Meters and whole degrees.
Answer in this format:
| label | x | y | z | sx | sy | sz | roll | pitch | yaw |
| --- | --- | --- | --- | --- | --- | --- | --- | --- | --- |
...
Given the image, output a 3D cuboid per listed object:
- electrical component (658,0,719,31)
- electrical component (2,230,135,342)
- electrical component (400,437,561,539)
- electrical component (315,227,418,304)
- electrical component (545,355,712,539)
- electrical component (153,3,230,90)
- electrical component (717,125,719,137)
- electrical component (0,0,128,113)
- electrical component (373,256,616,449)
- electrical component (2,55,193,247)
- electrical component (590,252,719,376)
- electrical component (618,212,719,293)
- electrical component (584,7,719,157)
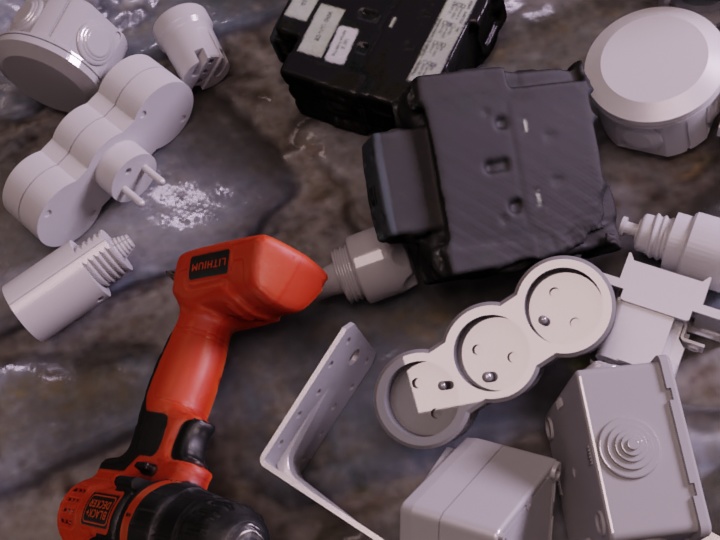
| label | x | y | z | sx | sy | sz | roll | pitch | yaw |
| --- | --- | --- | --- | --- | --- | --- | --- | --- | --- |
| electrical component | 0.255 | -0.187 | 0.636 | 0.150 | 0.089 | 0.061 | -2 | 68 | 11 |
| electrical component | -0.178 | 0.004 | 0.676 | 0.081 | 0.043 | 0.043 | -35 | 66 | -3 |
| electrical component | 0.054 | 0.133 | 0.538 | 0.061 | 0.096 | 0.061 | 11 | 113 | 28 |
| electrical component | 0.000 | 0.000 | 0.640 | 0.062 | 0.043 | 0.043 | -20 | 66 | 5 |
| electrical component | 0.130 | 0.099 | 0.543 | 0.048 | 0.099 | 0.099 | -6 | 67 | -4 |
| electrical component | -0.113 | -0.150 | 0.727 | 0.040 | 0.040 | 0.046 | -29 | 70 | 0 |
| electrical component | 0.245 | -0.100 | 0.625 | 0.056 | 0.050 | 0.089 | 18 | 74 | 18 |
| electrical component | -0.200 | -0.144 | 0.721 | 0.080 | 0.080 | 0.051 | 14 | 67 | 17 |
| electrical component | 0.075 | 0.045 | 0.583 | 0.138 | 0.074 | 0.052 | -34 | 78 | 8 |
| electrical component | -0.158 | -0.069 | 0.696 | 0.074 | 0.052 | 0.138 | 38 | 80 | 22 |
| electrical component | 0.161 | 0.032 | 0.595 | 0.081 | 0.042 | 0.063 | 18 | 77 | 19 |
| electrical component | 0.186 | -0.014 | 0.608 | 0.078 | 0.040 | 0.040 | 19 | 73 | 18 |
| electrical component | 0.177 | -0.111 | 0.638 | 0.080 | 0.051 | 0.080 | -8 | 62 | 17 |
